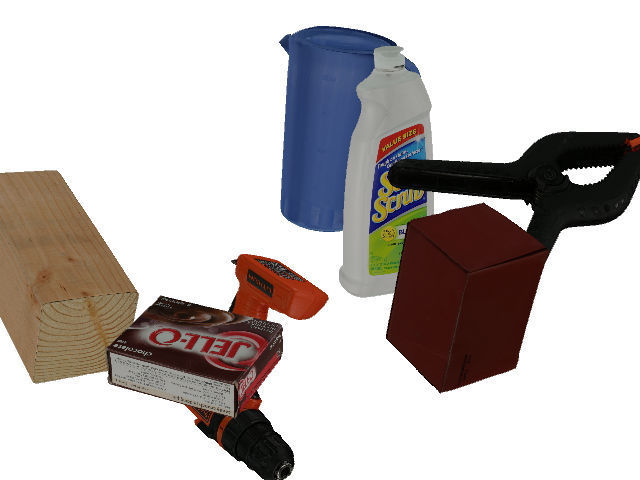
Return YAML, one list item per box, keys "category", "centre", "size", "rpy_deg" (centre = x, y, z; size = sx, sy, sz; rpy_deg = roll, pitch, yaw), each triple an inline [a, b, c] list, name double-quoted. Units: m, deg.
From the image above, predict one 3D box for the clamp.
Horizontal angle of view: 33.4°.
- category: "clamp"
  centre: [0.179, -0.031, 0.839]
  size: [0.209, 0.165, 0.036]
  rpy_deg: [-17, -39, -15]

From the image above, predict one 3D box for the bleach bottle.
- category: "bleach bottle"
  centre: [0.066, -0.072, 1.096]
  size: [0.102, 0.251, 0.068]
  rpy_deg: [-10, 22, -16]

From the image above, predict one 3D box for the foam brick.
- category: "foam brick"
  centre: [0.073, 0.028, 0.544]
  size: [0.052, 0.078, 0.051]
  rpy_deg: [-13, 39, -29]

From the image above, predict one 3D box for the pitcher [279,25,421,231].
- category: "pitcher"
  centre: [0.024, -0.136, 1.326]
  size: [0.144, 0.243, 0.149]
  rpy_deg: [-3, 25, -22]

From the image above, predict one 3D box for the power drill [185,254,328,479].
- category: "power drill"
  centre: [-0.062, 0.121, 1.059]
  size: [0.057, 0.188, 0.185]
  rpy_deg: [13, 14, -46]

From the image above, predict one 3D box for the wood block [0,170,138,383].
- category: "wood block"
  centre: [-0.256, 0.027, 0.999]
  size: [0.090, 0.091, 0.206]
  rpy_deg: [-7, 38, -34]

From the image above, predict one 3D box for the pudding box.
- category: "pudding box"
  centre: [-0.097, 0.089, 0.834]
  size: [0.114, 0.039, 0.090]
  rpy_deg: [10, 27, 18]
